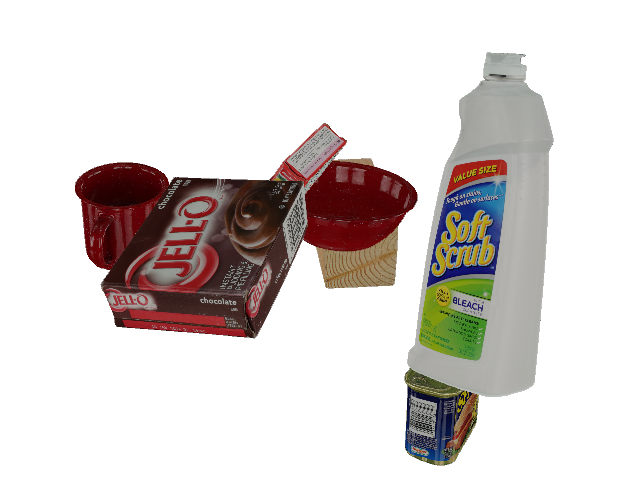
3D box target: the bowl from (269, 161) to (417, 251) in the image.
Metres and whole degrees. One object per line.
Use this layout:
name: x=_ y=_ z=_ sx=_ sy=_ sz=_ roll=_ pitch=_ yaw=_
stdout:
bowl: x=0.022 y=-0.032 z=1.156 sx=0.162 sy=0.055 sz=0.162 roll=4 pitch=26 yaw=-2

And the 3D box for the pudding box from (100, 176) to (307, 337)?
pudding box: x=-0.065 y=0.007 z=0.635 sx=0.090 sy=0.039 sz=0.113 roll=3 pitch=36 yaw=18

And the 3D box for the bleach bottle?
bleach bottle: x=0.124 y=-0.015 z=0.809 sx=0.067 sy=0.251 sz=0.103 roll=-7 pitch=15 yaw=-40

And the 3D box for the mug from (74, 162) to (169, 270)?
mug: x=-0.202 y=-0.016 z=1.074 sx=0.093 sy=0.081 sz=0.117 roll=8 pitch=33 yaw=8

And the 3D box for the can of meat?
can of meat: x=0.119 y=0.155 z=1.033 sx=0.057 sy=0.084 sz=0.102 roll=12 pitch=27 yaw=23

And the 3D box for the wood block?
wood block: x=0.039 y=-0.027 z=1.400 sx=0.090 sy=0.090 sz=0.206 roll=-2 pitch=27 yaw=-6

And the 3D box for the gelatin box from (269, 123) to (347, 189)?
gelatin box: x=-0.022 y=-0.058 z=0.958 sx=0.073 sy=0.030 sz=0.089 roll=-50 pitch=0 yaw=39
